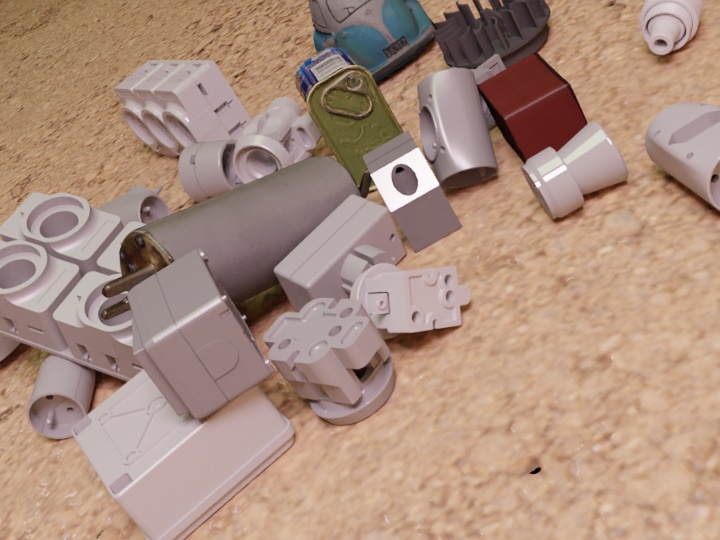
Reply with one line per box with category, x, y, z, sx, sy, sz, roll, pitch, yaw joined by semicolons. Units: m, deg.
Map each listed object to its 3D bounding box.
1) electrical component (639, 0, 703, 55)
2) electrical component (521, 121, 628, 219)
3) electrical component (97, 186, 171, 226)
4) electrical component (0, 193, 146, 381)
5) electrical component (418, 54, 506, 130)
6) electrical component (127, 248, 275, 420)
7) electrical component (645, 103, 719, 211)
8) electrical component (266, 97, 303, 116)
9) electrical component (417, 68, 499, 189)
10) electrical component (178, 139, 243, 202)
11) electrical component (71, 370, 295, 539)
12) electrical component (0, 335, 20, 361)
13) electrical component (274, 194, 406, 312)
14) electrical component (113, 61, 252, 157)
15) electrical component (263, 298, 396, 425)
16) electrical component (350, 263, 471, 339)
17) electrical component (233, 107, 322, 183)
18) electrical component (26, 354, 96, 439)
electrical component;0.228;-0.183;0.795;0.043;0.043;0.062;-9;38;36
electrical component;0.139;-0.064;0.699;0.055;0.045;0.045;-31;29;4
electrical component;-0.214;-0.054;1.026;0.077;0.043;0.079;-12;35;32
electrical component;-0.201;0.011;0.818;0.186;0.060;0.105;16;53;22
electrical component;0.082;-0.134;0.864;0.081;0.042;0.064;-38;26;-10
electrical component;-0.101;0.036;0.642;0.061;0.061;0.096;-32;28;-4
electrical component;0.222;-0.077;0.639;0.079;0.043;0.077;-32;29;2
electrical component;-0.077;-0.137;1.025;0.044;0.044;0.065;-20;27;22
electrical component;0.068;-0.098;0.800;0.044;0.077;0.079;-10;-13;-11
electrical component;-0.132;-0.093;0.997;0.047;0.055;0.055;-7;38;32
electrical component;-0.113;0.103;0.677;0.109;0.056;0.109;-40;30;-13
electrical component;-0.343;0.053;0.970;0.108;0.060;0.108;-24;30;15
electrical component;0.000;0.000;0.736;0.076;0.047;0.083;25;61;41
electrical component;-0.186;-0.164;1.118;0.062;0.089;0.150;-45;31;-21
electrical component;-0.014;0.056;0.652;0.078;0.057;0.058;1;43;44
electrical component;0.027;0.019;0.673;0.066;0.048;0.055;-6;1;-40
electrical component;-0.079;-0.105;0.960;0.078;0.058;0.057;-12;32;32
electrical component;-0.226;0.086;0.824;0.043;0.043;0.081;-26;30;11
